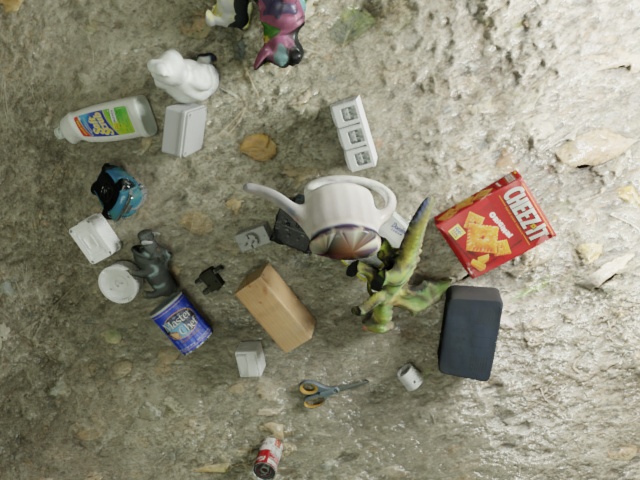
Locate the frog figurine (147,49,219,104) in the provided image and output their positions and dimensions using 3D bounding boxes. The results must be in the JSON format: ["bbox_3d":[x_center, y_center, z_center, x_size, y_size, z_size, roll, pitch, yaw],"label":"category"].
[{"bbox_3d":[-0.300,-0.353,1.124,0.137,0.162,0.120,9,113,6],"label":"frog figurine"}]

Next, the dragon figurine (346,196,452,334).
[{"bbox_3d":[0.210,0.088,1.221,0.241,0.125,0.404,20,121,-34],"label":"dragon figurine"}]

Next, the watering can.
[{"bbox_3d":[0.003,-0.057,1.142,0.348,0.230,0.101,-2,139,-5],"label":"watering can"}]
